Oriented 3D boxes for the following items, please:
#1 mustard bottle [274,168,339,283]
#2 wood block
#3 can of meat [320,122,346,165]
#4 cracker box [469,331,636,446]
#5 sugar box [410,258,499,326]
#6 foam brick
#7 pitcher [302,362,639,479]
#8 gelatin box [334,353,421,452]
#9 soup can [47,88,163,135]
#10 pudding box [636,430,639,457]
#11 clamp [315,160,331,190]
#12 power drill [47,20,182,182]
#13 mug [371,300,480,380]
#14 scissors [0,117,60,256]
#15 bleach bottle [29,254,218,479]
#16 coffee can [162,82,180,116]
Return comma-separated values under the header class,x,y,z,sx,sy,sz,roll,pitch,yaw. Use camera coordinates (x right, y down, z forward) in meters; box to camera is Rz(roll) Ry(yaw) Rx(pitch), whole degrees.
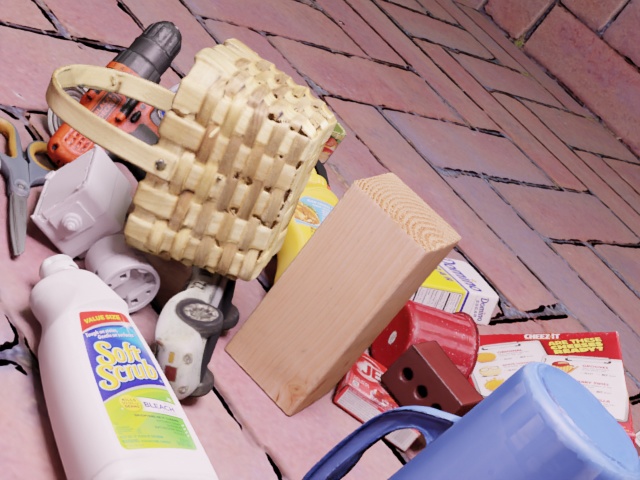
class,x,y,z,sx,sy,sz,roll,pitch,yaw
mustard bottle,-0.008,0.002,1.119,0.096,0.058,0.191,22,48,-35
wood block,0.020,0.048,0.960,0.091,0.206,0.090,44,24,14
can of meat,-0.027,-0.125,1.363,0.101,0.084,0.057,11,35,-46
cracker box,0.236,0.173,1.112,0.164,0.072,0.213,-2,21,12
sugar box,0.103,0.046,1.194,0.176,0.048,0.093,8,23,-24
foam brick,0.108,0.144,1.028,0.078,0.053,0.051,50,24,21
pitcher,0.097,0.193,0.759,0.149,0.243,0.145,35,20,-21
gelatin box,0.059,0.155,1.043,0.089,0.030,0.073,36,23,-5
soup can,-0.222,-0.123,1.107,0.068,0.069,0.102,49,27,24
pudding box,0.310,0.253,1.142,0.039,0.090,0.113,51,26,22
clamp,-0.049,-0.111,1.224,0.120,0.039,0.172,10,35,-42
power drill,-0.143,-0.100,1.042,0.187,0.184,0.057,38,-18,-6
mug,0.102,0.109,1.132,0.081,0.093,0.117,19,-1,-27
scissors,-0.260,-0.045,0.978,0.096,0.016,0.202,14,33,-42
bleach bottle,-0.166,0.100,0.790,0.102,0.068,0.251,14,31,-43
coffee can,-0.115,-0.092,1.158,0.140,0.103,0.102,49,26,24
